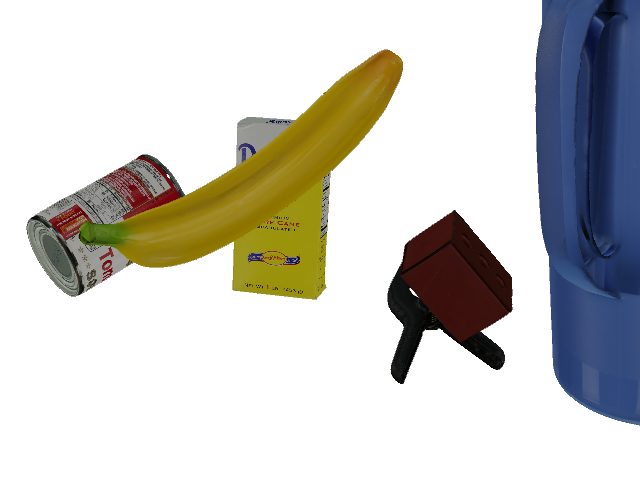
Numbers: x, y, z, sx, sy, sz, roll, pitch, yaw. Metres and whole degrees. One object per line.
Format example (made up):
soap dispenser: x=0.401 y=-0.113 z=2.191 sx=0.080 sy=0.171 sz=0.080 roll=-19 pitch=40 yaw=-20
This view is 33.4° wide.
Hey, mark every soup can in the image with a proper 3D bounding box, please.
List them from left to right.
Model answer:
soup can: x=-0.157 y=-0.012 z=0.793 sx=0.102 sy=0.068 sz=0.069 roll=-34 pitch=19 yaw=-30

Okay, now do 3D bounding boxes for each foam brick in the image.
foam brick: x=0.106 y=0.028 z=0.826 sx=0.051 sy=0.078 sz=0.053 roll=-35 pitch=18 yaw=24

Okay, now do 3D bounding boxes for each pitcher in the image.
pitcher: x=0.166 y=-0.030 z=0.528 sx=0.149 sy=0.243 sz=0.145 roll=-4 pitch=21 yaw=-1

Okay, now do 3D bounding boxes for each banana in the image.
banana: x=-0.035 y=-0.036 z=0.596 sx=0.198 sy=0.037 sz=0.069 roll=-32 pitch=-16 yaw=-3

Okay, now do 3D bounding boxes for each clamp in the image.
clamp: x=0.128 y=0.082 z=1.147 sx=0.120 sy=0.171 sz=0.039 roll=3 pitch=-44 yaw=-8

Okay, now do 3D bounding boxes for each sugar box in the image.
sugar box: x=-0.039 y=-0.033 z=1.081 sx=0.093 sy=0.176 sz=0.048 roll=5 pitch=16 yaw=12
